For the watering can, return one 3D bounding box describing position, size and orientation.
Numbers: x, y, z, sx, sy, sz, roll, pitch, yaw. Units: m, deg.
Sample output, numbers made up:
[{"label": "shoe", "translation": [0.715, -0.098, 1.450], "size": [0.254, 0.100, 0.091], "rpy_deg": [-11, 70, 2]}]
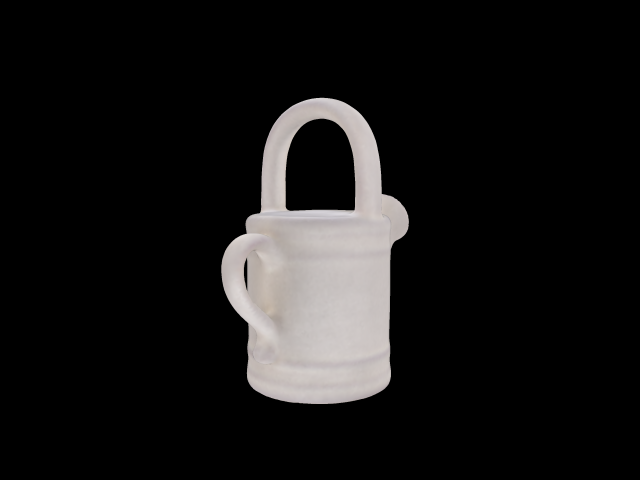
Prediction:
[{"label": "watering can", "translation": [0.002, 0.001, 0.401], "size": [0.100, 0.194, 0.173], "rpy_deg": [2, 5, 17]}]
